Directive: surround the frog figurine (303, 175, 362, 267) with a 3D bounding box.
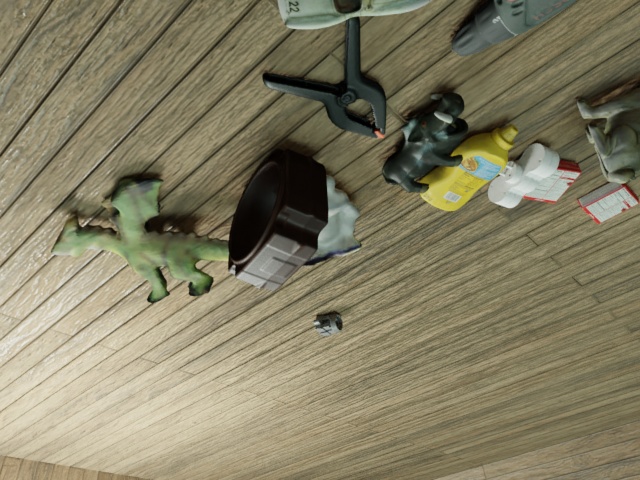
[{"bbox_3d":[0.003,-0.048,0.959,0.137,0.124,0.158,-11,104,20],"label":"frog figurine"}]

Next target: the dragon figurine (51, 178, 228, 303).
[{"bbox_3d":[-0.291,-0.012,0.953,0.409,0.125,0.237,-13,132,7],"label":"dragon figurine"}]
